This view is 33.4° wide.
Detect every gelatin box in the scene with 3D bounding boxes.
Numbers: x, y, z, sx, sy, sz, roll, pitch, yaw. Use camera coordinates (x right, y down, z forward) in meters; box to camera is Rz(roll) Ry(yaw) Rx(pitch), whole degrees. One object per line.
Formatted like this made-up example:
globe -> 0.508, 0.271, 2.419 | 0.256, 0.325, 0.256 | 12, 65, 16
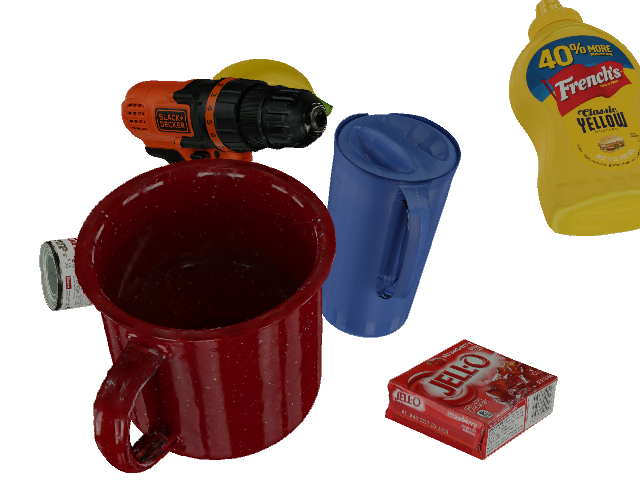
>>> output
gelatin box -> 0.096, 0.098, 0.676 | 0.073, 0.030, 0.089 | 20, 26, 37

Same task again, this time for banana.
banana -> -0.056, -0.137, 0.973 | 0.070, 0.037, 0.197 | 36, 26, 19

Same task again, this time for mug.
mug -> -0.045, 0.037, 0.398 | 0.093, 0.081, 0.117 | 16, 47, 17

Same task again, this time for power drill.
power drill -> -0.063, -0.027, 0.782 | 0.185, 0.188, 0.057 | 10, 23, 41

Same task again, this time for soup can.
soup can -> -0.211, 0.028, 1.023 | 0.102, 0.068, 0.069 | -7, 3, -28

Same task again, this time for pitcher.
pitcher -> 0.067, -0.005, 1.167 | 0.145, 0.243, 0.149 | 26, 41, 20

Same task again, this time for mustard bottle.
mustard bottle -> 0.188, -0.098, 0.769 | 0.096, 0.191, 0.058 | -9, -30, -3
